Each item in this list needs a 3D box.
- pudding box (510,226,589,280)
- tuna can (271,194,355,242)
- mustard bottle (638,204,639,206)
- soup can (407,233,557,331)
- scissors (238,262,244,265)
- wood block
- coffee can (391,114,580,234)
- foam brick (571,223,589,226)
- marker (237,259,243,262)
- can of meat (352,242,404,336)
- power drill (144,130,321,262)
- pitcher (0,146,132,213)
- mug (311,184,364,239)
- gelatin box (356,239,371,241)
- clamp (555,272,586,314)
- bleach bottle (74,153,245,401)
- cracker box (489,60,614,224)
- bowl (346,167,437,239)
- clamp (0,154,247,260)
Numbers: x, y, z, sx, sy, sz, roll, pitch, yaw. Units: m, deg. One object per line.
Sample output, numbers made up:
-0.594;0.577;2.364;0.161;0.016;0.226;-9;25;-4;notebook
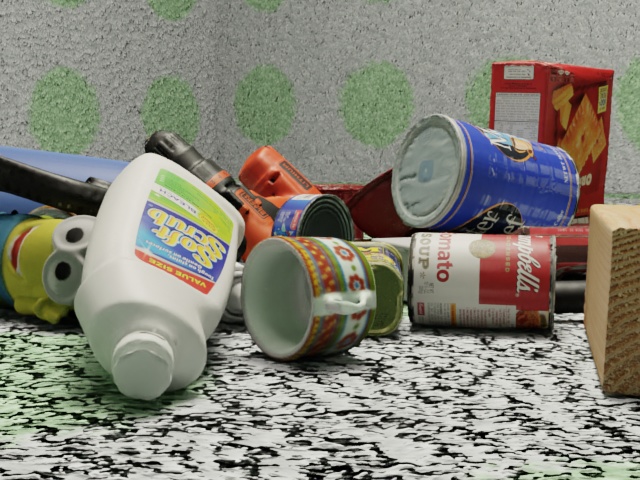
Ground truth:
0.204;0.016;0.933;0.090;0.039;0.113;1;-10;-7;pudding box
-0.006;0.001;0.958;0.034;0.086;0.085;3;6;37;tuna can
0.352;-0.009;1.043;0.058;0.096;0.192;0;6;-7;mustard bottle
0.117;0.029;0.767;0.102;0.068;0.068;2;6;11;soup can
-0.133;0.019;0.915;0.096;0.016;0.201;-5;-11;29;scissors
0.213;0.030;0.652;0.090;0.091;0.206;2;5;11;wood block
0.151;-0.050;0.978;0.140;0.103;0.103;11;0;-30;coffee can
0.269;0.011;1.049;0.051;0.053;0.078;3;7;25;foam brick
-0.111;0.022;1.082;0.121;0.020;0.020;4;7;35;marker
0.011;0.035;0.767;0.102;0.057;0.084;0;8;2;can of meat
-0.076;-0.046;1.069;0.184;0.057;0.187;46;21;4;power drill
-0.274;-0.030;1.058;0.243;0.149;0.145;5;-35;5;pitcher
0.020;-0.021;1.207;0.117;0.081;0.093;-1;6;-14;mug
0.024;0.015;1.106;0.073;0.030;0.089;1;6;0;gelatin box
0.252;0.041;0.828;0.172;0.039;0.120;2;9;18;clamp
-0.093;0.026;0.641;0.102;0.068;0.251;38;13;-18;bleach bottle
0.242;-0.076;1.117;0.072;0.214;0.163;7;8;37;cracker box
0.105;-0.036;1.081;0.162;0.055;0.162;-23;-15;-7;bowl
-0.166;-0.027;0.840;0.209;0.036;0.165;17;-1;-32;clamp
